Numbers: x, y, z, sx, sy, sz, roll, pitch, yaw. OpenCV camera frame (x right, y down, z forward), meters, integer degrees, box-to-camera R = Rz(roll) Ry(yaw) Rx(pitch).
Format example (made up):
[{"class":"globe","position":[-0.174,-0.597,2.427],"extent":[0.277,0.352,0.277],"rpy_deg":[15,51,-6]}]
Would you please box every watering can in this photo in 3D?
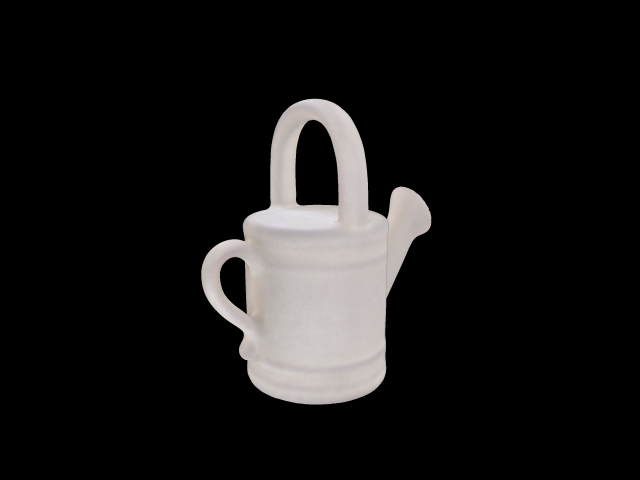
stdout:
[{"class":"watering can","position":[0.002,0.001,0.402],"extent":[0.100,0.194,0.173],"rpy_deg":[9,16,33]}]
